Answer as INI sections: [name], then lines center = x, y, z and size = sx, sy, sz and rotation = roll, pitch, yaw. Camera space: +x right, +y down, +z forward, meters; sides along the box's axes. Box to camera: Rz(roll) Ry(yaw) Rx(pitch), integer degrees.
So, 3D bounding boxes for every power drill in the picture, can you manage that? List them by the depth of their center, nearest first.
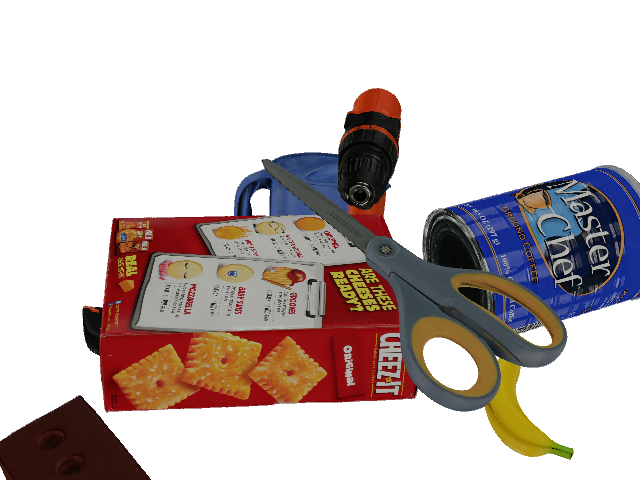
[power drill]
center = 0.041, -0.025, 0.973
size = 0.057, 0.188, 0.184
rotation = 9, 32, 6

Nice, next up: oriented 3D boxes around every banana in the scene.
[banana]
center = 0.215, 0.185, 1.190
size = 0.069, 0.037, 0.198
rotation = 10, 25, -14

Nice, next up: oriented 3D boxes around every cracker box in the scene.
[cracker box]
center = -0.047, 0.048, 0.773
size = 0.213, 0.072, 0.164
rotation = -1, 29, -8

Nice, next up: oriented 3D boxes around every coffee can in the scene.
[coffee can]
center = 0.159, 0.010, 0.774
size = 0.140, 0.103, 0.103
rotation = -15, 4, -17

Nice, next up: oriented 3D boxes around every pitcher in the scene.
[pitcher]
center = -0.014, 0.020, 1.308
size = 0.149, 0.243, 0.144
rotation = 16, 23, 27

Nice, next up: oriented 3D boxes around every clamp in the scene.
[clamp]
center = -0.180, 0.107, 1.094
size = 0.210, 0.036, 0.164
rotation = 12, 18, 31

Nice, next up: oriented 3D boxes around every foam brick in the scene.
[foam brick]
center = -0.118, 0.127, 0.528
size = 0.052, 0.051, 0.078
rotation = -29, 42, -25

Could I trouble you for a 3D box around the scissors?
[scissors]
center = 0.032, 0.024, 0.574
size = 0.202, 0.016, 0.096
rotation = 26, 51, 15
